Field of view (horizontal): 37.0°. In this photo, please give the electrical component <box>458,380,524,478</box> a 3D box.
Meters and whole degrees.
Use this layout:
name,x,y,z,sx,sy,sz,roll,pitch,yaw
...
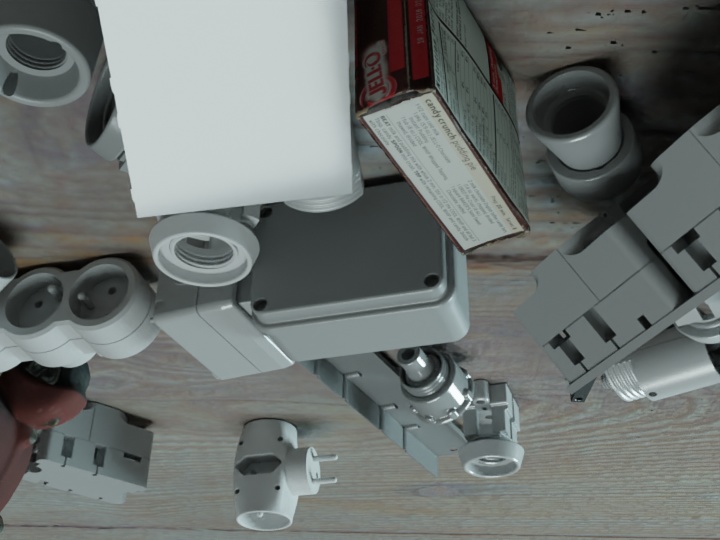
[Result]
name,x,y,z,sx,sy,sz,roll,pitch,yaw
electrical component,0.097,0.121,0.799,0.048,0.055,0.066,-10,146,17

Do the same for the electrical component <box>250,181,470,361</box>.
name,x,y,z,sx,sy,sz,roll,pitch,yaw
electrical component,0.000,0.000,0.595,0.113,0.078,0.057,-8,149,15

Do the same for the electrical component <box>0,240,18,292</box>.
name,x,y,z,sx,sy,sz,roll,pitch,yaw
electrical component,-0.255,0.000,0.628,0.077,0.043,0.079,-41,98,14

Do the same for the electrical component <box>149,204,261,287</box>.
name,x,y,z,sx,sy,sz,roll,pitch,yaw
electrical component,-0.081,-0.028,0.574,0.058,0.057,0.078,14,145,-19

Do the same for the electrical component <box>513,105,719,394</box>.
name,x,y,z,sx,sy,sz,roll,pitch,yaw
electrical component,0.163,-0.026,0.512,0.105,0.060,0.186,-31,168,-39

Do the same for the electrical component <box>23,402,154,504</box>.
name,x,y,z,sx,sy,sz,roll,pitch,yaw
electrical component,-0.213,0.140,0.841,0.089,0.055,0.050,24,141,-31

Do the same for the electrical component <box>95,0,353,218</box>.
name,x,y,z,sx,sy,sz,roll,pitch,yaw
electrical component,-0.053,-0.102,0.411,0.089,0.061,0.150,-7,130,-7

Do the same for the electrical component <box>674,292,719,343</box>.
name,x,y,z,sx,sy,sz,roll,pitch,yaw
electrical component,0.202,0.012,0.636,0.066,0.048,0.055,-18,135,27

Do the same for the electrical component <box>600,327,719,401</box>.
name,x,y,z,sx,sy,sz,roll,pitch,yaw
electrical component,0.199,0.064,0.718,0.081,0.043,0.043,-22,140,32

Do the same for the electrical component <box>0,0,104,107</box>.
name,x,y,z,sx,sy,sz,roll,pitch,yaw
electrical component,-0.139,-0.104,0.467,0.055,0.047,0.055,1,147,1

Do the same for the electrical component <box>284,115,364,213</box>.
name,x,y,z,sx,sy,sz,roll,pitch,yaw
electrical component,-0.023,-0.058,0.538,0.043,0.043,0.081,-3,147,7

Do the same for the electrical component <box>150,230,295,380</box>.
name,x,y,z,sx,sy,sz,roll,pitch,yaw
electrical component,-0.072,0.021,0.646,0.061,0.061,0.096,-12,145,20

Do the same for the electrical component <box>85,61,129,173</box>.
name,x,y,z,sx,sy,sz,roll,pitch,yaw
electrical component,-0.093,-0.073,0.505,0.057,0.058,0.078,18,144,-28

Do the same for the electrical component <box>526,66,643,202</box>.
name,x,y,z,sx,sy,sz,roll,pitch,yaw
electrical component,0.110,-0.065,0.521,0.045,0.045,0.055,-14,145,22

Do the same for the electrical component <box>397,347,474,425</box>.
name,x,y,z,sx,sy,sz,roll,pitch,yaw
electrical component,0.047,0.074,0.740,0.048,0.048,0.062,-16,137,25

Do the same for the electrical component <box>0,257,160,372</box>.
name,x,y,z,sx,sy,sz,roll,pitch,yaw
electrical component,-0.189,0.038,0.685,0.138,0.052,0.073,-7,146,14

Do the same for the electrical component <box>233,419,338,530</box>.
name,x,y,z,sx,sy,sz,roll,pitch,yaw
electrical component,-0.056,0.159,0.845,0.079,0.077,0.043,-8,146,13
